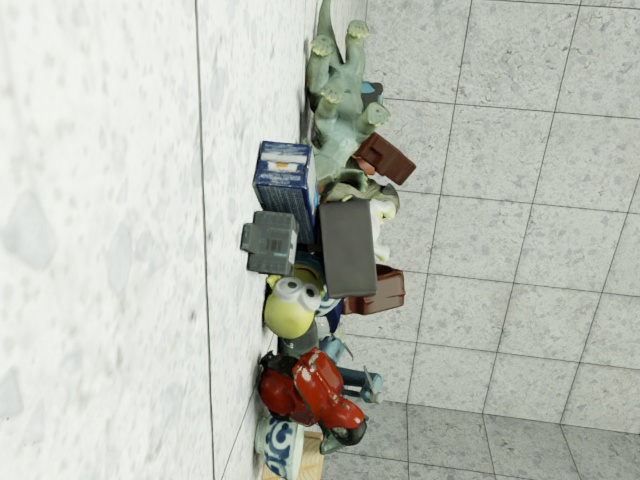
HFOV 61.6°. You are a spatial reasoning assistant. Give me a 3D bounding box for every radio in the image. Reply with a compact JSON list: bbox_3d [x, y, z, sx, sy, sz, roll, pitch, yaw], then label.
[{"bbox_3d":[0.043,0.013,0.802,0.229,0.073,0.131,-1,86,-85],"label":"radio"}]

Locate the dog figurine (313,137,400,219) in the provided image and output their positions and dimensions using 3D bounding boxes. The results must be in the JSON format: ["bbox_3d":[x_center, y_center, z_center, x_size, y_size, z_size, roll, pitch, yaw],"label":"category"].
[{"bbox_3d":[0.074,-0.131,1.104,0.121,0.191,0.172,-78,171,-47],"label":"dog figurine"}]

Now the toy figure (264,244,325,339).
[{"bbox_3d":[-0.031,0.073,0.799,0.180,0.082,0.089,-78,170,-67],"label":"toy figure"}]

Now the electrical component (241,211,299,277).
[{"bbox_3d":[-0.056,0.003,0.626,0.119,0.048,0.075,77,19,-79],"label":"electrical component"}]

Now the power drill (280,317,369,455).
[{"bbox_3d":[-0.007,0.229,0.880,0.207,0.086,0.231,50,-34,32],"label":"power drill"}]

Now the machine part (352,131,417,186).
[{"bbox_3d":[0.099,-0.172,1.027,0.056,0.179,0.179,-53,180,10],"label":"machine part"}]

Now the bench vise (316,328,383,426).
[{"bbox_3d":[0.036,0.273,1.056,0.224,0.241,0.128,-47,117,-37],"label":"bench vise"}]

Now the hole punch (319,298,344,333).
[{"bbox_3d":[0.015,0.114,1.087,0.115,0.092,0.142,-53,-163,49],"label":"hole punch"}]

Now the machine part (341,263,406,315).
[{"bbox_3d":[0.086,0.109,1.279,0.201,0.201,0.087,-9,102,-38],"label":"machine part"}]

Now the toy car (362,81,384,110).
[{"bbox_3d":[0.052,-0.283,1.111,0.103,0.162,0.109,34,-45,44],"label":"toy car"}]

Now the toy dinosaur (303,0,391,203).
[{"bbox_3d":[0.024,-0.232,0.911,0.192,0.131,0.405,121,-26,-57],"label":"toy dinosaur"}]

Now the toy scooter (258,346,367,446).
[{"bbox_3d":[-0.024,0.191,0.713,0.075,0.184,0.135,-41,124,-35],"label":"toy scooter"}]

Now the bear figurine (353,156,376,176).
[{"bbox_3d":[0.052,-0.100,1.246,0.120,0.132,0.195,-141,-137,-58],"label":"bear figurine"}]

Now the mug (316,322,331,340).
[{"bbox_3d":[0.003,0.282,1.394,0.109,0.081,0.107,-111,-145,-77],"label":"mug"}]

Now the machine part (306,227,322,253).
[{"bbox_3d":[-0.002,-0.003,0.941,0.139,0.039,0.084,-11,122,-55],"label":"machine part"}]

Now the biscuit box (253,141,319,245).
[{"bbox_3d":[-0.036,-0.053,0.692,0.202,0.063,0.059,82,14,-71],"label":"biscuit box"}]

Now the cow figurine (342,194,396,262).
[{"bbox_3d":[0.070,0.007,0.948,0.068,0.098,0.167,-1,-101,64],"label":"cow figurine"}]
